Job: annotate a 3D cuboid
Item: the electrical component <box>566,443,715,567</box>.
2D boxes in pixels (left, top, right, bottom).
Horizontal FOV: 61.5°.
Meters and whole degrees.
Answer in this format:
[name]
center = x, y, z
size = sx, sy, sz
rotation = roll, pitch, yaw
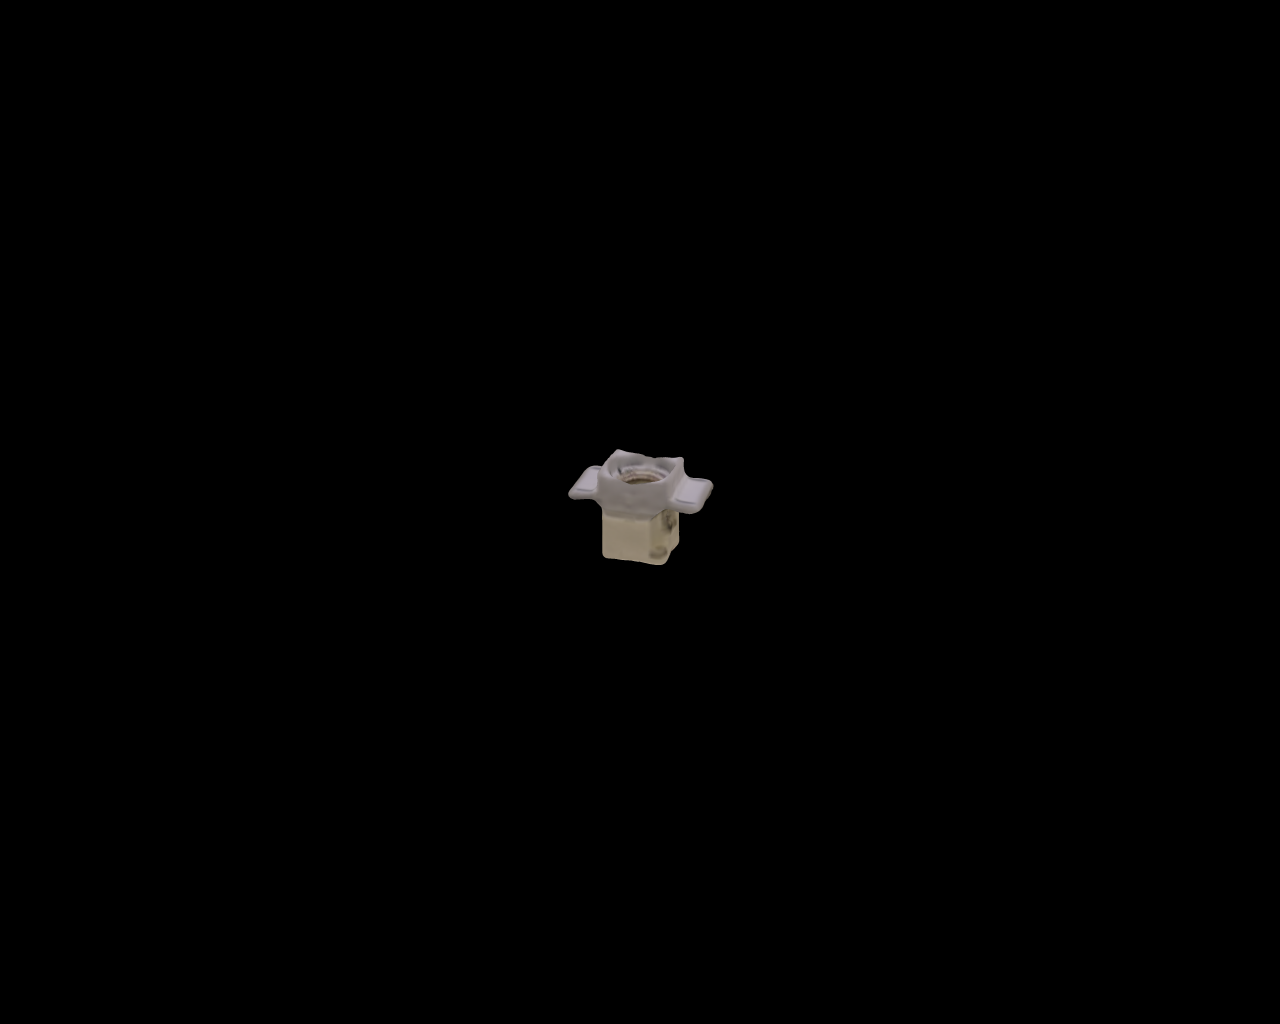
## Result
[electrical component]
center = 0.001, -0.003, 0.650
size = 0.081, 0.063, 0.042
rotation = 8, 28, 16
